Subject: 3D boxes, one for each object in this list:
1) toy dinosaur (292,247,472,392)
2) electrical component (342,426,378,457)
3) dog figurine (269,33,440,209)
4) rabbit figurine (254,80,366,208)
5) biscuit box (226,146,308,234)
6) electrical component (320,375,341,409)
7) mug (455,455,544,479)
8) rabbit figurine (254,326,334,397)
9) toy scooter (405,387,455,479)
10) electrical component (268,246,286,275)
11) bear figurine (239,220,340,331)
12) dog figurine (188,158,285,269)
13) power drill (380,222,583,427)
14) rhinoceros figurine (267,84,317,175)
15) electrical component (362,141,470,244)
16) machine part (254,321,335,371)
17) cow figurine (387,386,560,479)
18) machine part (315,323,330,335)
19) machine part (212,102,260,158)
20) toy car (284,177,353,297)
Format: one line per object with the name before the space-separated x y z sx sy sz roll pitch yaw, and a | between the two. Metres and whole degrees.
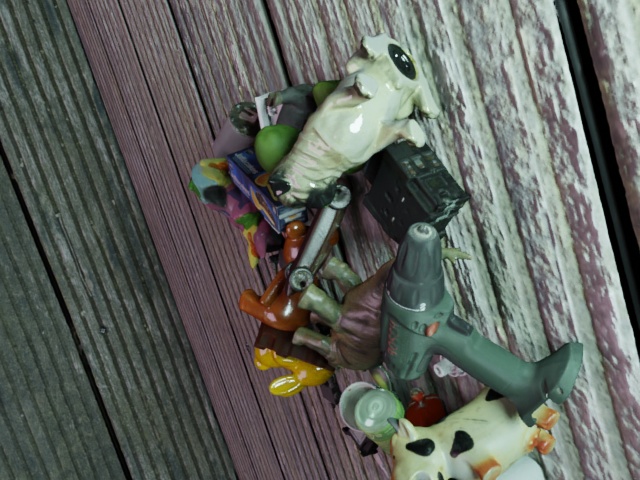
toy dinosaur | 0.072 0.112 0.773 0.199 0.105 0.470 30 150 10
electrical component | 0.097 0.336 1.006 0.075 0.047 0.119 41 114 41
dog figurine | 0.026 -0.134 0.631 0.121 0.172 0.190 47 133 -14
rabbit figurine | -0.014 -0.129 0.734 0.121 0.170 0.158 51 149 35
biscuit box | -0.099 -0.096 0.973 0.203 0.063 0.059 45 150 41
electrical component | 0.025 0.337 1.194 0.063 0.021 0.094 8 116 61
mug | 0.231 0.323 0.667 0.081 0.107 0.109 -9 105 66
rabbit figurine | -0.055 0.259 1.152 0.173 0.162 0.121 25 166 20
toy scooter | 0.167 0.285 0.763 0.183 0.075 0.135 48 -158 -49
electrical component | -0.071 0.051 1.137 0.102 0.045 0.078 44 147 43
bear figurine | -0.052 0.055 0.947 0.132 0.120 0.195 22 104 52
dog figurine | -0.164 -0.053 1.102 0.108 0.191 0.219 -41 56 57
power drill | 0.159 0.101 0.567 0.207 0.086 0.231 22 139 11
rhinoceros figurine | -0.037 -0.146 0.838 0.073 0.112 0.190 -143 55 -67
electrical component | 0.109 -0.060 0.676 0.134 0.058 0.114 56 150 25
machine part | -0.043 0.204 1.034 0.179 0.179 0.056 -7 62 65
cow figurine | 0.165 0.235 0.628 0.127 0.195 0.085 36 149 52
machine part | -0.019 0.129 1.072 0.039 0.084 0.138 -25 97 35
machine part | -0.163 -0.210 1.085 0.243 0.079 0.079 -28 83 64
toy car | -0.002 -0.003 0.835 0.202 0.053 0.089 -66 13 0
